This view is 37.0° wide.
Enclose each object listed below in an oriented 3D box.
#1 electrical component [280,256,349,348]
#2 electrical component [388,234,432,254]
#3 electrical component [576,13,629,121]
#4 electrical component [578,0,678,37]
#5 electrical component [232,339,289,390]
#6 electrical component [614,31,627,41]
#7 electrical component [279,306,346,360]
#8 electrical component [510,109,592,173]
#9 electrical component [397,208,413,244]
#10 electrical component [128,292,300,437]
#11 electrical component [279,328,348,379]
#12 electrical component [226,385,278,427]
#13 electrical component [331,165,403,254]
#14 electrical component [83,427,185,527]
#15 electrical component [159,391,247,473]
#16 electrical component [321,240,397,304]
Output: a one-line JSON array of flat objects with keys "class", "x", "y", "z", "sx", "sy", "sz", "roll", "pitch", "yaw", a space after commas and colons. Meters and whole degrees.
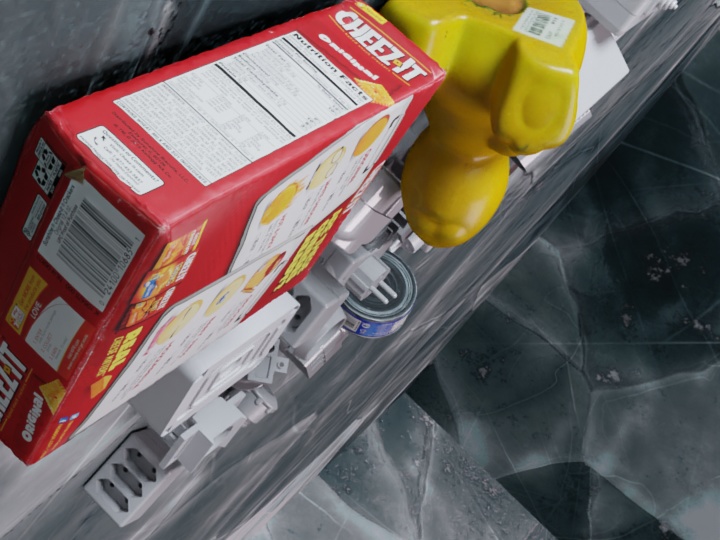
[{"class": "electrical component", "x": -0.043, "y": 0.010, "z": 0.798, "sx": 0.047, "sy": 0.066, "sz": 0.077, "roll": -51, "pitch": 170, "yaw": 27}, {"class": "electrical component", "x": 0.054, "y": -0.042, "z": 1.070, "sx": 0.077, "sy": 0.047, "sz": 0.065, "roll": -44, "pitch": 171, "yaw": -16}, {"class": "electrical component", "x": 0.127, "y": -0.139, "z": 0.817, "sx": 0.109, "sy": 0.056, "sz": 0.109, "roll": -41, "pitch": -159, "yaw": -28}, {"class": "electrical component", "x": 0.187, "y": -0.213, "z": 0.777, "sx": 0.062, "sy": 0.096, "sz": 0.061, "roll": -38, "pitch": 168, "yaw": -43}, {"class": "electrical component", "x": -0.093, "y": 0.074, "z": 0.885, "sx": 0.055, "sy": 0.066, "sz": 0.048, "roll": 130, "pitch": -29, "yaw": -76}, {"class": "electrical component", "x": 0.226, "y": -0.241, "z": 0.994, "sx": 0.066, "sy": 0.047, "sz": 0.076, "roll": -43, "pitch": 170, "yaw": -21}, {"class": "electrical component", "x": -0.049, "y": 0.040, "z": 0.923, "sx": 0.078, "sy": 0.057, "sz": 0.058, "roll": -36, "pitch": 166, "yaw": -50}, {"class": "electrical component", "x": 0.156, "y": -0.124, "z": 0.895, "sx": 0.081, "sy": 0.043, "sz": 0.043, "roll": -40, "pitch": 171, "yaw": 4}, {"class": "electrical component", "x": 0.052, "y": -0.065, "z": 0.913, "sx": 0.081, "sy": 0.064, "sz": 0.042, "roll": -46, "pitch": 172, "yaw": -4}, {"class": "electrical component", "x": -0.103, "y": 0.045, "z": 0.700, "sx": 0.113, "sy": 0.057, "sz": 0.078, "roll": -36, "pitch": 166, "yaw": -49}, {"class": "electrical component", "x": -0.049, "y": 0.065, "z": 1.055, "sx": 0.056, "sy": 0.050, "sz": 0.089, "roll": -45, "pitch": 171, "yaw": -10}, {"class": "electrical component", "x": -0.118, "y": 0.138, "z": 1.082, "sx": 0.062, "sy": 0.048, "sz": 0.048, "roll": -40, "pitch": 171, "yaw": 2}, {"class": "electrical component", "x": -0.007, "y": -0.051, "z": 0.733, "sx": 0.059, "sy": 0.054, "sz": 0.095, "roll": -47, "pitch": 171, "yaw": 6}, {"class": "electrical component", "x": -0.184, "y": 0.173, "z": 0.916, "sx": 0.065, "sy": 0.047, "sz": 0.077, "roll": -48, "pitch": 171, "yaw": 7}, {"class": "electrical component", "x": -0.134, "y": 0.118, "z": 0.855, "sx": 0.042, "sy": 0.064, "sz": 0.081, "roll": -53, "pitch": 169, "yaw": 34}, {"class": "electrical component", "x": 0.000, "y": 0.000, "z": 0.916, "sx": 0.047, "sy": 0.076, "sz": 0.083, "roll": -51, "pitch": 170, "yaw": 27}]
